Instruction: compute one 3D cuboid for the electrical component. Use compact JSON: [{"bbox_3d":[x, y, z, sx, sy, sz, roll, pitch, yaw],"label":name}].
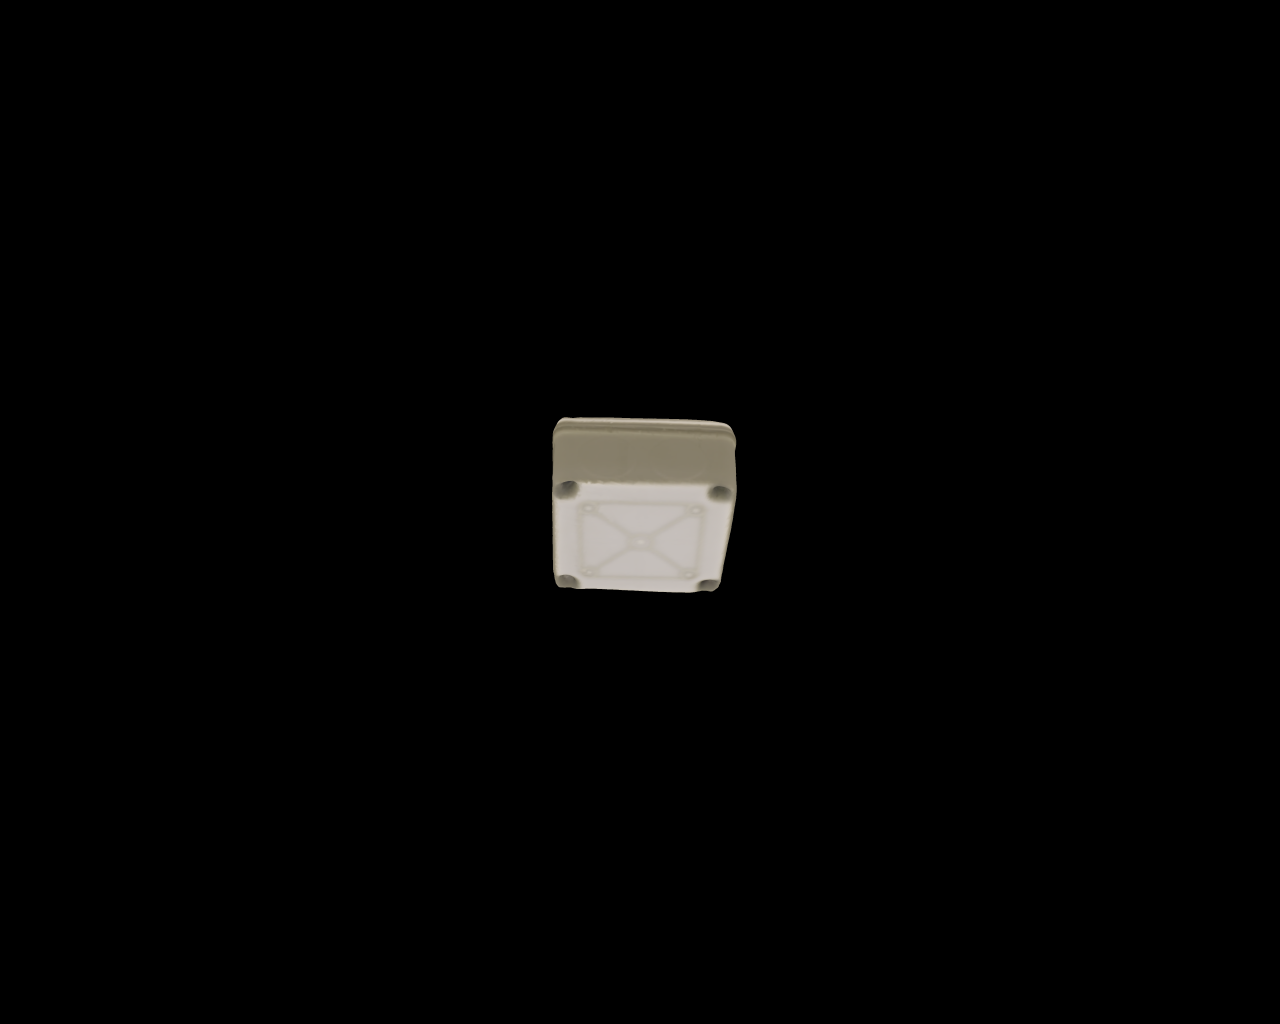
[{"bbox_3d":[0.001,-0.003,0.650,0.109,0.056,0.108,2,-40,-2],"label":"electrical component"}]
